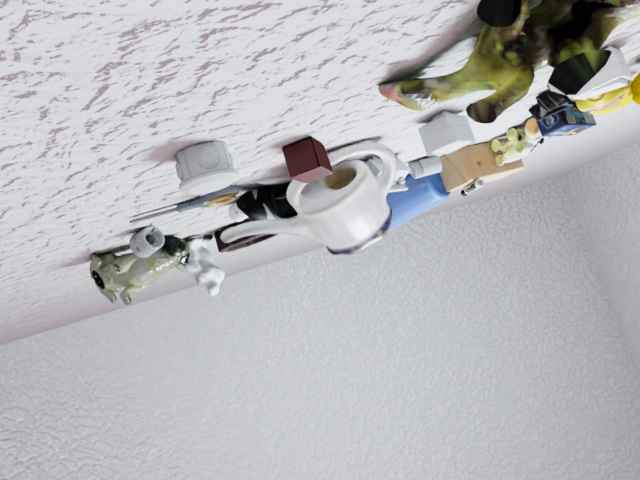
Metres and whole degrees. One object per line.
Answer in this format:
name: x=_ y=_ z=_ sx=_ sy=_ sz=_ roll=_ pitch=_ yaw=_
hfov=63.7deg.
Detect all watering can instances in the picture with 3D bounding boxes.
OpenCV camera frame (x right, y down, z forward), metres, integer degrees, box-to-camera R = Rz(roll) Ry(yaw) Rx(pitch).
watering can: x=0.003 y=-0.049 z=0.980 sx=0.347 sy=0.106 sz=0.220 roll=-32 pitch=134 yaw=5

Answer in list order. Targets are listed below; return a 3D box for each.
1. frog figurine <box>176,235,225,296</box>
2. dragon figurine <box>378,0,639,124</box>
frog figurine: x=-0.315 y=0.074 z=1.347 sx=0.123 sy=0.160 sz=0.136 roll=-15 pitch=173 yaw=-8
dragon figurine: x=0.262 y=-0.231 z=0.584 sx=0.408 sy=0.121 sz=0.246 roll=-17 pitch=-168 yaw=16
